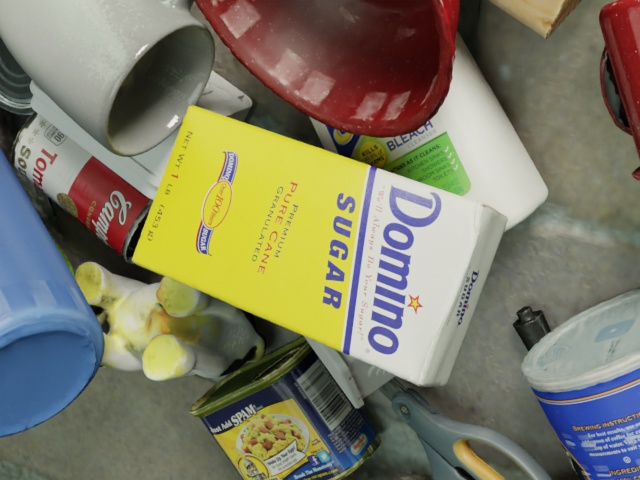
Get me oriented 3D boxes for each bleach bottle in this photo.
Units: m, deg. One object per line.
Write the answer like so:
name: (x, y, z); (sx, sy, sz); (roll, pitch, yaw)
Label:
bleach bottle: (0.019, -0.106, 0.578); (0.103, 0.068, 0.251); (-30, 91, 35)

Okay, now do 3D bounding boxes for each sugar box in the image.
sugar box: (-0.004, 0.000, 0.545); (0.176, 0.048, 0.093); (20, 91, 27)

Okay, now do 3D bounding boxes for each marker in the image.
marker: (0.144, 0.093, 0.615); (0.020, 0.020, 0.121); (-24, 97, 35)

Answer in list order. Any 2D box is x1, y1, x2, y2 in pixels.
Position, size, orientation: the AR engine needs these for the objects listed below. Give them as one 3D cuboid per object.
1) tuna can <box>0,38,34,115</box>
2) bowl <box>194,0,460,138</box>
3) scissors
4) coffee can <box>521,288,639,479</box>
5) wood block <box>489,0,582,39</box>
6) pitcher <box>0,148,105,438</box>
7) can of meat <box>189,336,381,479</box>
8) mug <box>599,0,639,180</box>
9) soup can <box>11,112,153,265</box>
tuna can: (-0.193, -0.126, 0.705); (0.086, 0.033, 0.086); (12, 116, 25)
bowl: (0.007, -0.126, 0.486); (0.162, 0.055, 0.162); (33, 153, 19)
scissors: (0.059, 0.121, 0.659); (0.202, 0.016, 0.096); (30, 131, 35)
coffee can: (0.181, 0.105, 0.549); (0.103, 0.102, 0.140); (-24, 97, 35)
wood block: (0.054, -0.199, 0.486); (0.206, 0.090, 0.090); (37, 148, 11)
pitcher: (-0.240, 0.014, 0.683); (0.243, 0.145, 0.149); (49, 168, 32)
can of meat: (-0.022, 0.120, 0.698); (0.102, 0.057, 0.084); (-30, 96, 38)
mug: (0.172, -0.079, 0.494); (0.117, 0.093, 0.081); (-3, 108, 69)
soup can: (-0.139, -0.041, 0.691); (0.102, 0.068, 0.069); (38, 124, 11)
